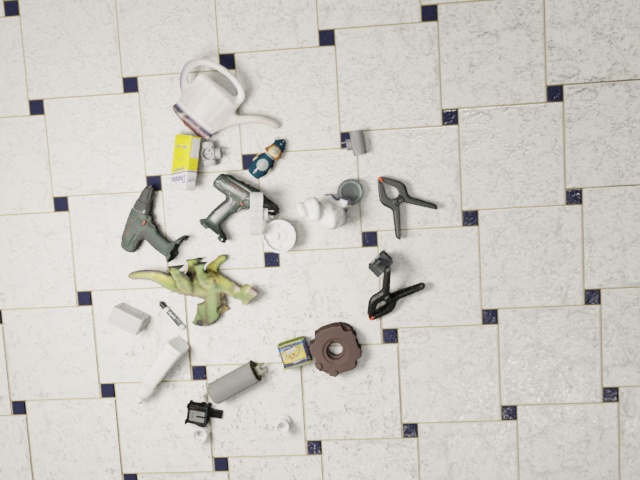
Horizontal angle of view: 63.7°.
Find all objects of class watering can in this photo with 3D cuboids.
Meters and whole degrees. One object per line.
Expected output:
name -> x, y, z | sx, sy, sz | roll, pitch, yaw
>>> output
watering can -> -0.317, -0.414, 1.648 | 0.346, 0.105, 0.223 | 41, 97, -10

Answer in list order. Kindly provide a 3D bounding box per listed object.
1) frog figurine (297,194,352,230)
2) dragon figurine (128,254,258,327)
frog figurine -> 0.005, -0.082, 1.620 | 0.139, 0.161, 0.120 | 37, 132, 31
dragon figurine -> -0.408, 0.180, 1.703 | 0.410, 0.123, 0.240 | -10, 103, 5
